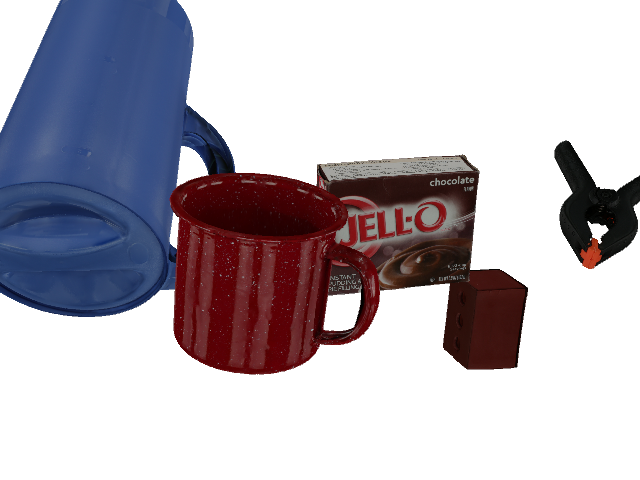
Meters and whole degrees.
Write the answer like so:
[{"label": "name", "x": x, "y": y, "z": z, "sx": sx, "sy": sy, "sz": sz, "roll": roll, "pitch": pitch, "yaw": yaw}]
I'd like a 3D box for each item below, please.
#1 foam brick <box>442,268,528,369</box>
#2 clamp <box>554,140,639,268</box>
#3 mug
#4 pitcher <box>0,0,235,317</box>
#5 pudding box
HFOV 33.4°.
[{"label": "foam brick", "x": 0.145, "y": 0.070, "z": 0.950, "sx": 0.051, "sy": 0.078, "sz": 0.053, "roll": -3, "pitch": 19, "yaw": -20}, {"label": "clamp", "x": 0.286, "y": -0.043, "z": 1.118, "sx": 0.120, "sy": 0.039, "sz": 0.171, "roll": 17, "pitch": 45, "yaw": 21}, {"label": "mug", "x": -0.024, "y": 0.020, "z": 0.564, "sx": 0.117, "sy": 0.081, "sz": 0.093, "roll": 14, "pitch": 24, "yaw": 16}, {"label": "pitcher", "x": -0.147, "y": -0.073, "z": 0.754, "sx": 0.145, "sy": 0.242, "sz": 0.149, "roll": -14, "pitch": -44, "yaw": 20}, {"label": "pudding box", "x": 0.053, "y": -0.012, "z": 0.763, "sx": 0.113, "sy": 0.090, "sz": 0.039, "roll": -6, "pitch": 29, "yaw": -13}]
